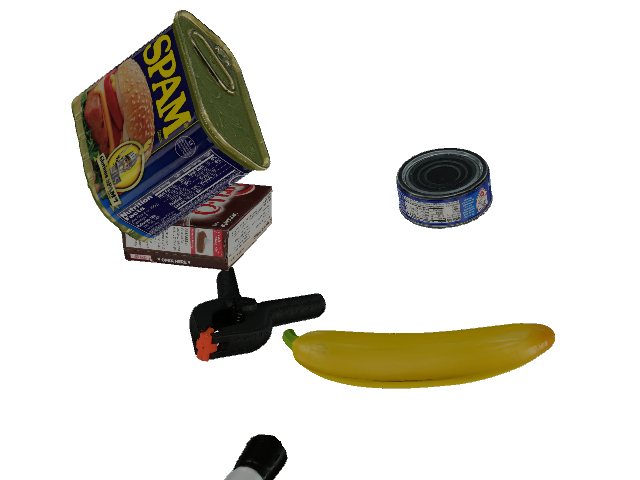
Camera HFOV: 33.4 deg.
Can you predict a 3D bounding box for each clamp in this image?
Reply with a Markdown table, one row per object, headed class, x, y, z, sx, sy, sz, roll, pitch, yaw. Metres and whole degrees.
| class | x | y | z | sx | sy | sz | roll | pitch | yaw |
| --- | --- | --- | --- | --- | --- | --- | --- | --- | --- |
| clamp | -0.084 | 0.070 | 1.052 | 0.120 | 0.039 | 0.171 | 14 | 19 | 28 |

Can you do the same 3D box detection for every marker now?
| class | x | y | z | sx | sy | sz | roll | pitch | yaw |
| --- | --- | --- | --- | --- | --- | --- | --- | --- | --- |
| marker | -0.041 | 0.112 | 0.414 | 0.020 | 0.020 | 0.121 | 0 | 23 | 21 |

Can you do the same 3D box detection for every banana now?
| class | x | y | z | sx | sy | sz | roll | pitch | yaw |
| --- | --- | --- | --- | --- | --- | --- | --- | --- | --- |
| banana | 0.064 | 0.076 | 0.745 | 0.198 | 0.037 | 0.069 | 0 | 28 | 10 |

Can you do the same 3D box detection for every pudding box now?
| class | x | y | z | sx | sy | sz | roll | pitch | yaw |
| --- | --- | --- | --- | --- | --- | --- | --- | --- | --- |
| pudding box | -0.096 | -0.015 | 0.853 | 0.090 | 0.039 | 0.113 | 5 | 23 | 14 |

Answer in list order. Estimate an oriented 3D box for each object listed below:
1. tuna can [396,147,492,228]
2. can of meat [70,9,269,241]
| class | x | y | z | sx | sy | sz | roll | pitch | yaw |
| --- | --- | --- | --- | --- | --- | --- | --- | --- | --- |
| tuna can | 0.112 | -0.049 | 0.971 | 0.086 | 0.034 | 0.086 | -8 | 35 | 5 |
| can of meat | -0.085 | -0.061 | 0.585 | 0.084 | 0.102 | 0.057 | -33 | -37 | 19 |
